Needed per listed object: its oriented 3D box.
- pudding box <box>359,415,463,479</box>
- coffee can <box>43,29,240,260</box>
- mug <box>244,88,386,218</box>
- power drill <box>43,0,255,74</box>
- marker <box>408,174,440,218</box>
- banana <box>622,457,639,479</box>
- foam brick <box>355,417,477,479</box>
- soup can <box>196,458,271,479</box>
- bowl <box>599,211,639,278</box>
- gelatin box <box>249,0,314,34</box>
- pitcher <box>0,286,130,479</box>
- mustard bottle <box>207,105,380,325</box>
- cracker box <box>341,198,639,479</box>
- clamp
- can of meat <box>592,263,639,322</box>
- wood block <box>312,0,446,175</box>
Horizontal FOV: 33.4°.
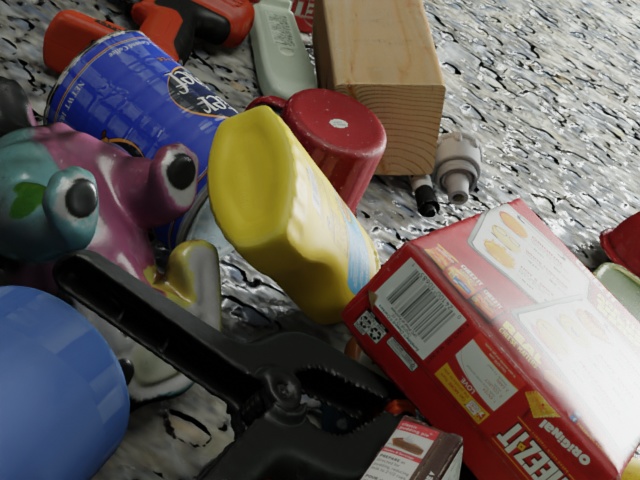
[{"bbox_3d":[0.037,0.161,0.542,0.039,0.113,0.089,17,36,22],"label":"pudding box"},{"bbox_3d":[-0.105,-0.063,0.735,0.140,0.103,0.102,40,40,18],"label":"coffee can"},{"bbox_3d":[-0.010,-0.067,0.810,0.117,0.082,0.093,36,39,12],"label":"mug"},{"bbox_3d":[-0.158,-0.191,0.890,0.184,0.057,0.187,24,38,-3],"label":"power drill"},{"bbox_3d":[0.082,-0.062,0.908,0.020,0.020,0.121,10,40,-20],"label":"marker"},{"bbox_3d":[0.217,0.177,0.693,0.197,0.037,0.069,20,41,-8],"label":"banana"},{"bbox_3d":[0.054,0.140,0.618,0.078,0.051,0.053,8,37,-2],"label":"foam brick"},{"bbox_3d":[-0.034,0.166,0.536,0.068,0.069,0.102,16,39,-12],"label":"soup can"},{"bbox_3d":[0.319,0.015,0.894,0.162,0.055,0.162,22,23,-11],"label":"bowl"},{"bbox_3d":[-0.021,-0.237,1.010,0.089,0.073,0.030,12,41,-19],"label":"gelatin box"},{"bbox_3d":[-0.181,0.123,0.459,0.149,0.145,0.242,62,35,-11],"label":"pitcher"},{"bbox_3d":[-0.005,0.001,0.685,0.191,0.058,0.096,48,26,-56],"label":"mustard bottle"},{"bbox_3d":[0.125,0.066,0.649,0.164,0.072,0.213,48,25,12],"label":"cracker box"},{"bbox_3d":[-0.035,0.077,0.538,0.209,0.036,0.165,5,50,-46],"label":"clamp"},{"bbox_3d":[0.216,0.079,0.767,0.102,0.084,0.057,38,39,16],"label":"can of meat"},{"bbox_3d":[0.045,-0.155,0.923,0.090,0.091,0.206,0,42,-5],"label":"wood block"}]
